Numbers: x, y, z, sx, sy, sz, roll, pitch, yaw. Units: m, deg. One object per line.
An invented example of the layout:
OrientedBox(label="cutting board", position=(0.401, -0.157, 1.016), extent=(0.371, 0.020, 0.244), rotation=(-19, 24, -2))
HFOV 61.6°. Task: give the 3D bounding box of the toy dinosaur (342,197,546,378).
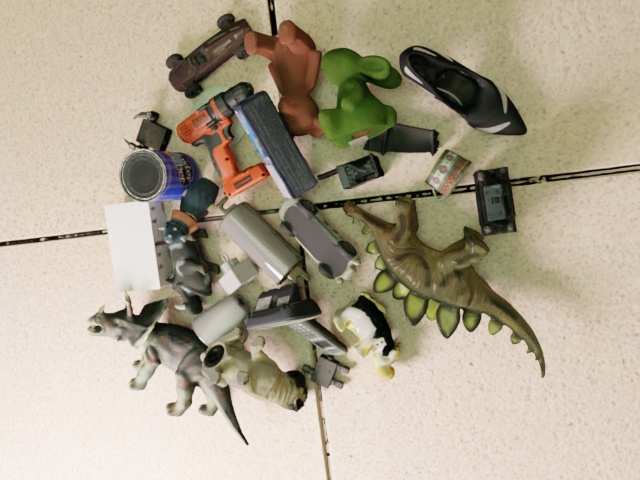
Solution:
OrientedBox(label="toy dinosaur", position=(0.226, 0.066, 0.983), extent=(0.472, 0.105, 0.198), rotation=(33, 110, 19))

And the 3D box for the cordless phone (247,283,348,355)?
OrientedBox(label="cordless phone", position=(-0.040, 0.178, 1.073), extent=(0.147, 0.089, 0.184), rotation=(-19, 128, 41))

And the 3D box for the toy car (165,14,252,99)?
OrientedBox(label="toy car", position=(-0.223, -0.369, 1.078), extent=(0.202, 0.053, 0.089), rotation=(-31, 84, 17))

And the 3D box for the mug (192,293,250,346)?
OrientedBox(label="mug", position=(-0.191, 0.171, 1.113), extent=(0.107, 0.081, 0.109), rotation=(-43, 86, 8))

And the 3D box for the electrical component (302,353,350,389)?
OrientedBox(label="electrical component", position=(0.011, 0.265, 1.097), extent=(0.094, 0.021, 0.063), rotation=(22, 101, 12))

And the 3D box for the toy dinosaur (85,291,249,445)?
OrientedBox(label="toy dinosaur", position=(-0.286, 0.252, 1.131), extent=(0.405, 0.131, 0.192), rotation=(27, 102, 4))

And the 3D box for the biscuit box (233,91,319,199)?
OrientedBox(label="biscuit box", position=(-0.084, -0.177, 1.010), extent=(0.063, 0.059, 0.202), rotation=(-34, 108, -16))

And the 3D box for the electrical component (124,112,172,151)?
OrientedBox(label="electrical component", position=(-0.361, -0.220, 1.132), extent=(0.078, 0.045, 0.102), rotation=(32, 103, 11))

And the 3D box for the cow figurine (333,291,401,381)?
OrientedBox(label="cow figurine", position=(0.108, 0.186, 1.043), extent=(0.098, 0.068, 0.167), rotation=(-39, 86, 9))

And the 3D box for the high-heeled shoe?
OrientedBox(label="high-heeled shoe", position=(0.249, -0.254, 0.917), extent=(0.249, 0.145, 0.086), rotation=(32, 104, 11))

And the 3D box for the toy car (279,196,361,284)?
OrientedBox(label="toy car", position=(-0.002, -0.003, 1.045), extent=(0.202, 0.056, 0.073), rotation=(47, 113, 15))

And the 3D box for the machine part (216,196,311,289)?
OrientedBox(label="machine part", position=(-0.117, 0.006, 1.075), extent=(0.243, 0.079, 0.079), rotation=(43, 104, 6))

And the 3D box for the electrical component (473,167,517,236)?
OrientedBox(label="electrical component", position=(0.301, -0.067, 0.929), extent=(0.058, 0.134, 0.114), rotation=(-10, 91, 15))

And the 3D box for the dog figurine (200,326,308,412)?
OrientedBox(label="dog figurine", position=(-0.131, 0.277, 1.082), extent=(0.173, 0.190, 0.121), rotation=(12, 60, 41))

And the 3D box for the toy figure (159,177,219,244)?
OrientedBox(label="toy figure", position=(-0.258, -0.053, 1.071), extent=(0.064, 0.057, 0.154), rotation=(20, 68, 28))

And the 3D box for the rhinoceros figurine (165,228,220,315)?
OrientedBox(label="rhinoceros figurine", position=(-0.276, 0.063, 1.125), extent=(0.112, 0.073, 0.190), rotation=(-12, 93, 14))

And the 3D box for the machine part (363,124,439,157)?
OrientedBox(label="machine part", position=(0.154, -0.192, 1.005), extent=(0.139, 0.039, 0.084), rotation=(14, 94, 14))

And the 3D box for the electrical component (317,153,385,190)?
OrientedBox(label="electrical component", position=(0.057, -0.122, 1.018), extent=(0.119, 0.075, 0.047), rotation=(-21, 90, 12))

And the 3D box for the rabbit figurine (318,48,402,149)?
OrientedBox(label="rabbit figurine", position=(0.061, -0.270, 0.957), extent=(0.159, 0.121, 0.170), rotation=(-19, 85, 22))

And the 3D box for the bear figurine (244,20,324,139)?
OrientedBox(label="bear figurine", position=(-0.060, -0.287, 1.007), extent=(0.120, 0.132, 0.195), rotation=(1, 91, 33))
